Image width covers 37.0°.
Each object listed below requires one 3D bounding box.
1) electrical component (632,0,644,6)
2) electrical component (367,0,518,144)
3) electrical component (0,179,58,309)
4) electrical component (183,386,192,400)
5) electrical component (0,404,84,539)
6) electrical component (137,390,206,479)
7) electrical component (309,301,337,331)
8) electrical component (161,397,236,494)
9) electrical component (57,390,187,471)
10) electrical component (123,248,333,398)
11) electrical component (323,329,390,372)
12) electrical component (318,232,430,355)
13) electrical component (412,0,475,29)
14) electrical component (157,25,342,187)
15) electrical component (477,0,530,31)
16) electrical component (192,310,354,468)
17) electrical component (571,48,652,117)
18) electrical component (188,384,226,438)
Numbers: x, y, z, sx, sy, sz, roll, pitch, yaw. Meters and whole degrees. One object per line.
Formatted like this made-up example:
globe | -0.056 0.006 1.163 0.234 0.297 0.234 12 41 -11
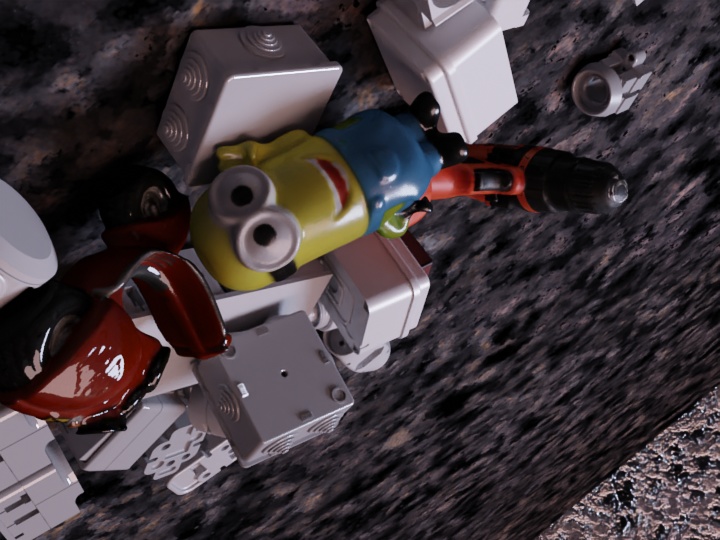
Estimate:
electrical component | 0.193 -0.273 0.714 0.105 0.060 0.186 -41 155 7
electrical component | 0.058 -0.143 0.738 0.057 0.078 0.113 -39 155 -2
electrical component | -0.214 -0.016 0.604 0.051 0.080 0.080 -36 155 10
electrical component | -0.108 0.093 0.950 0.089 0.055 0.050 -25 152 -24
electrical component | -0.248 0.103 0.726 0.060 0.105 0.186 -29 153 -18
electrical component | -0.174 0.136 0.935 0.058 0.057 0.078 -16 147 -38
electrical component | -0.035 0.034 0.958 0.062 0.043 0.043 -14 146 -39
electrical component | -0.148 0.154 0.996 0.095 0.059 0.053 -34 155 -6
electrical component | -0.192 0.108 0.860 0.096 0.061 0.061 -46 154 16
electrical component | -0.126 0.032 0.818 0.186 0.060 0.105 -13 145 -42
electrical component | 0.011 0.060 1.061 0.079 0.043 0.077 -40 155 6
electrical component | 0.000 0.000 0.865 0.057 0.113 0.078 -22 151 -23
electrical component | 0.075 -0.214 0.657 0.121 0.063 0.078 -35 154 -5
electrical component | -0.071 -0.105 0.671 0.100 0.048 0.099 -14 146 -40
electrical component | 0.099 -0.199 0.741 0.081 0.042 0.063 -21 152 -30
electrical component | -0.064 0.086 0.802 0.100 0.099 0.048 -20 162 -32
electrical component | 0.220 -0.163 0.954 0.055 0.048 0.066 -26 153 -40
electrical component | -0.104 0.110 0.871 0.055 0.047 0.055 -24 120 -51
